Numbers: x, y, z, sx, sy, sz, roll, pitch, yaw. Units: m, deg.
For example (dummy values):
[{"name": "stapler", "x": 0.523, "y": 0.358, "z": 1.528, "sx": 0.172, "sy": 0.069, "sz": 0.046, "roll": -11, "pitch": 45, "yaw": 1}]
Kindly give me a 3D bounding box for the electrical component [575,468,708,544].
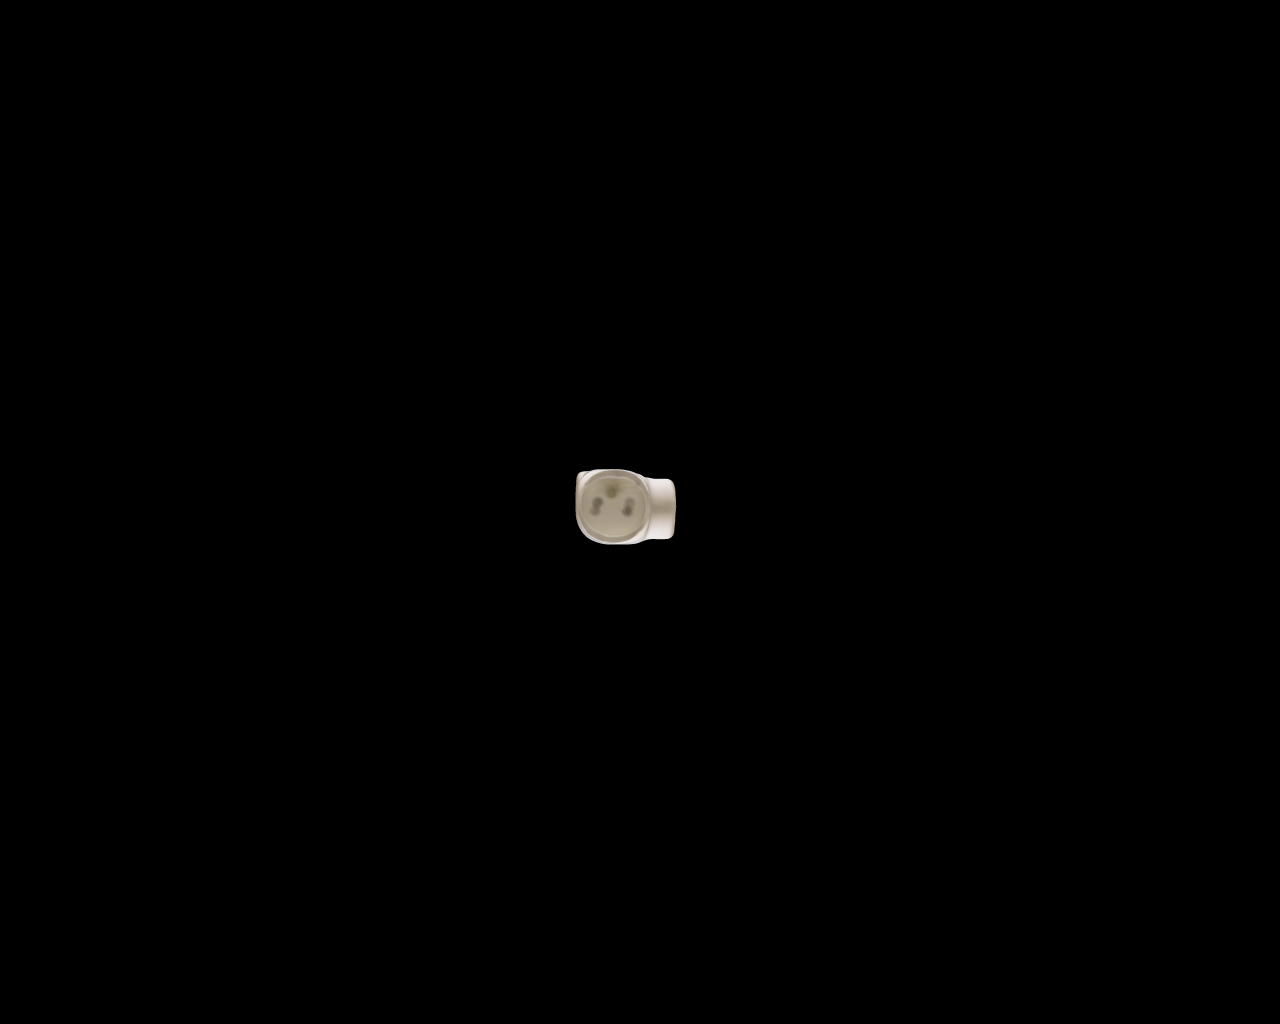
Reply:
[{"name": "electrical component", "x": 0.001, "y": -0.003, "z": 0.650, "sx": 0.079, "sy": 0.044, "sz": 0.077, "roll": 0, "pitch": -2, "yaw": -4}]
